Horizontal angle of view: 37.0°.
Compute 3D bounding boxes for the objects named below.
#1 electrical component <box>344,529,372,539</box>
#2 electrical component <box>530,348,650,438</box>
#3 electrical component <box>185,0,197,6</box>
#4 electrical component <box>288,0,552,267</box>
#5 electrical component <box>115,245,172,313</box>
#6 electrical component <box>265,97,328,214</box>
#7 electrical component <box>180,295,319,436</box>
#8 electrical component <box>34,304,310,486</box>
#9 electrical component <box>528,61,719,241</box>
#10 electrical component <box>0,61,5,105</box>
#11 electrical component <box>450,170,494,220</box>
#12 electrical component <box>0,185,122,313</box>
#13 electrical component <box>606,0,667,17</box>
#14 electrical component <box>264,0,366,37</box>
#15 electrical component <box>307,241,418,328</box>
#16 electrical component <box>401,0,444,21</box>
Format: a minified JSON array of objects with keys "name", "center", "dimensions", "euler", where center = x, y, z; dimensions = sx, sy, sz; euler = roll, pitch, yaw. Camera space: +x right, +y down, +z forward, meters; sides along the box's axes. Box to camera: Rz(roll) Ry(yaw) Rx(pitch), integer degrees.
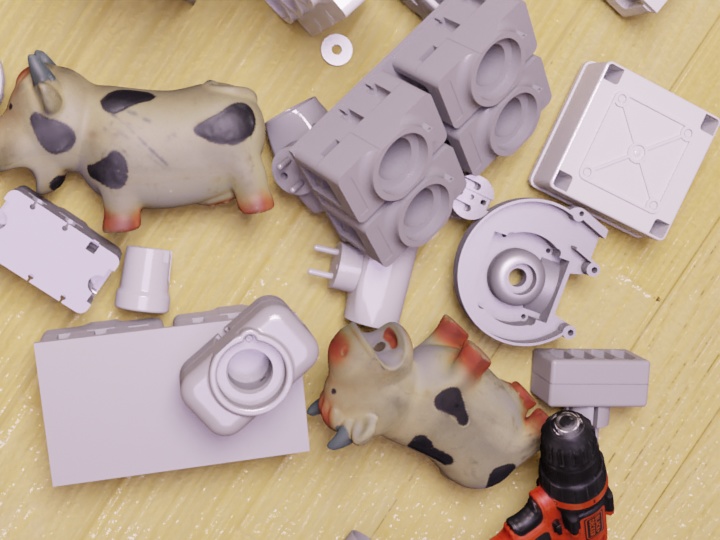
[{"name":"electrical component","center":[0.002,0.262,0.864],"dimensions":[0.079,0.044,0.077],"euler":[37,90,-14]},{"name":"electrical component","center":[0.185,0.105,0.873],"dimensions":[0.083,0.047,0.075],"euler":[1,98,-11]},{"name":"electrical component","center":[-0.137,-0.233,0.693],"dimensions":[0.105,0.186,0.060],"euler":[28,92,-13]},{"name":"electrical component","center":[0.052,-0.103,0.769],"dimensions":[0.186,0.060,0.105],"euler":[-45,142,-12]},{"name":"electrical component","center":[-0.160,0.007,0.800],"dimensions":[0.040,0.040,0.046],"euler":[8,92,-11]},{"name":"electrical component","center":[-0.040,-0.079,0.791],"dimensions":[0.044,0.079,0.077],"euler":[-22,104,27]},{"name":"electrical component","center":[-0.078,0.067,0.749],"dimensions":[0.095,0.059,0.053],"euler":[-41,103,-3]},{"name":"electrical component","center":[-0.138,0.089,0.805],"dimensions":[0.186,0.060,0.105],"euler":[-6,99,-10]},{"name":"electrical component","center":[0.206,-0.093,0.844],"dimensions":[0.109,0.056,0.108],"euler":[24,93,-13]},{"name":"electrical component","center":[-0.288,-0.133,0.749],"dimensions":[0.080,0.051,0.080],"euler":[-1,98,-10]},{"name":"electrical component","center":[0.081,-0.058,0.831],"dimensions":[0.040,0.046,0.040],"euler":[-2,99,-10]},{"name":"electrical component","center":[-0.222,-0.016,0.776],"dimensions":[0.089,0.056,0.050],"euler":[35,91,-13]},{"name":"electrical component","center":[0.187,-0.274,0.811],"dimensions":[0.150,0.062,0.089],"euler":[39,90,-13]},{"name":"electrical component","center":[-0.035,-0.214,0.733],"dimensions":[0.062,0.150,0.089],"euler":[-43,103,-3]},{"name":"electrical component","center":[0.000,0.000,0.825],"dimensions":[0.079,0.044,0.077],"euler":[13,96,-12]},{"name":"electrical component","center":[0.065,-0.239,0.794],"dimensions":[0.062,0.061,0.096],"euler":[41,90,-13]}]
